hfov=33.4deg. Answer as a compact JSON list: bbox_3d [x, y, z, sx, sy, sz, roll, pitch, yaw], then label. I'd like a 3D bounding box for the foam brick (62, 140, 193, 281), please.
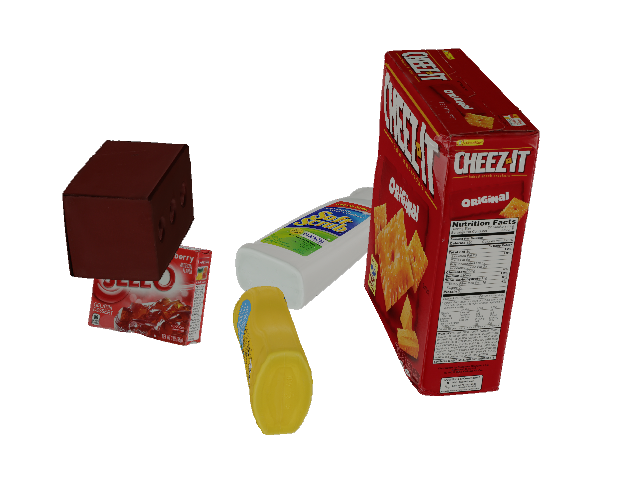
[{"bbox_3d":[-0.108,-0.018,0.607,0.051,0.053,0.078,5,29,8],"label":"foam brick"}]

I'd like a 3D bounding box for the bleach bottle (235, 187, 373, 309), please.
[{"bbox_3d":[0.011,-0.007,1.307,0.103,0.068,0.250,19,36,29],"label":"bleach bottle"}]

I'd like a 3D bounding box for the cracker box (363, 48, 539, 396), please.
[{"bbox_3d":[0.088,-0.016,0.803,0.072,0.214,0.164,-4,30,-12],"label":"cracker box"}]

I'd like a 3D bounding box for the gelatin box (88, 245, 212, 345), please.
[{"bbox_3d":[-0.132,0.037,0.823,0.089,0.073,0.030,10,4,20],"label":"gelatin box"}]

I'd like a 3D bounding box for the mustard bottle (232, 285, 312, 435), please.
[{"bbox_3d":[-0.053,0.100,1.060,0.058,0.096,0.192,-3,27,-11],"label":"mustard bottle"}]
